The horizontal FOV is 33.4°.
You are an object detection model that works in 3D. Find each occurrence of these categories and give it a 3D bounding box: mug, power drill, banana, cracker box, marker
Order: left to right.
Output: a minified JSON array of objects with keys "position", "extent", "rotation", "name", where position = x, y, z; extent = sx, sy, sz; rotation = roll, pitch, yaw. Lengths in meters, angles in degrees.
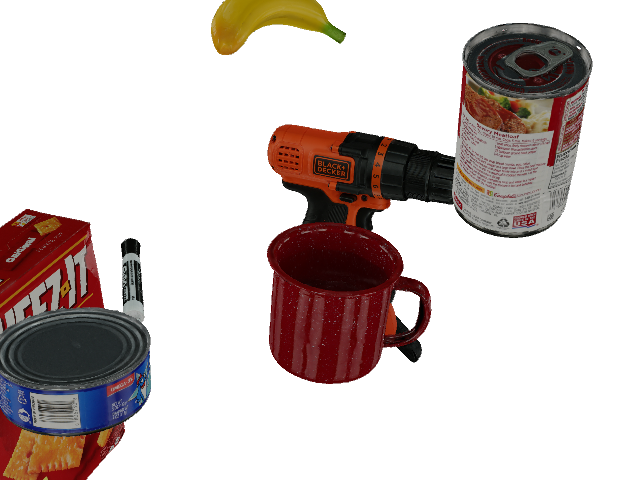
[{"position":[-0.229,0.109,0.819],"extent":[0.072,0.214,0.164],"rotation":[10,32,21],"name":"cracker box"},{"position":[-0.177,0.036,1.001],"extent":[0.020,0.020,0.121],"rotation":[0,34,-12],"name":"marker"},{"position":[-0.047,-0.204,0.973],"extent":[0.070,0.037,0.197],"rotation":[40,32,19],"name":"banana"},{"position":[0.019,0.046,0.744],"extent":[0.117,0.081,0.093],"rotation":[5,31,-1],"name":"mug"},{"position":[0.038,-0.003,0.942],"extent":[0.185,0.188,0.057],"rotation":[13,24,20],"name":"power drill"}]

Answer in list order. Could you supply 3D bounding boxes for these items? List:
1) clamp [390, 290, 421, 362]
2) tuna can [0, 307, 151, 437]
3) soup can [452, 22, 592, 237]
[{"position":[0.055,0.074,1.175],"extent":[0.120,0.171,0.039],"rotation":[6,-42,4],"name":"clamp"},{"position":[-0.137,0.072,0.592],"extent":[0.086,0.034,0.086],"rotation":[1,25,-1],"name":"tuna can"},{"position":[0.110,-0.060,0.597],"extent":[0.068,0.102,0.068],"rotation":[-1,44,1],"name":"soup can"}]
